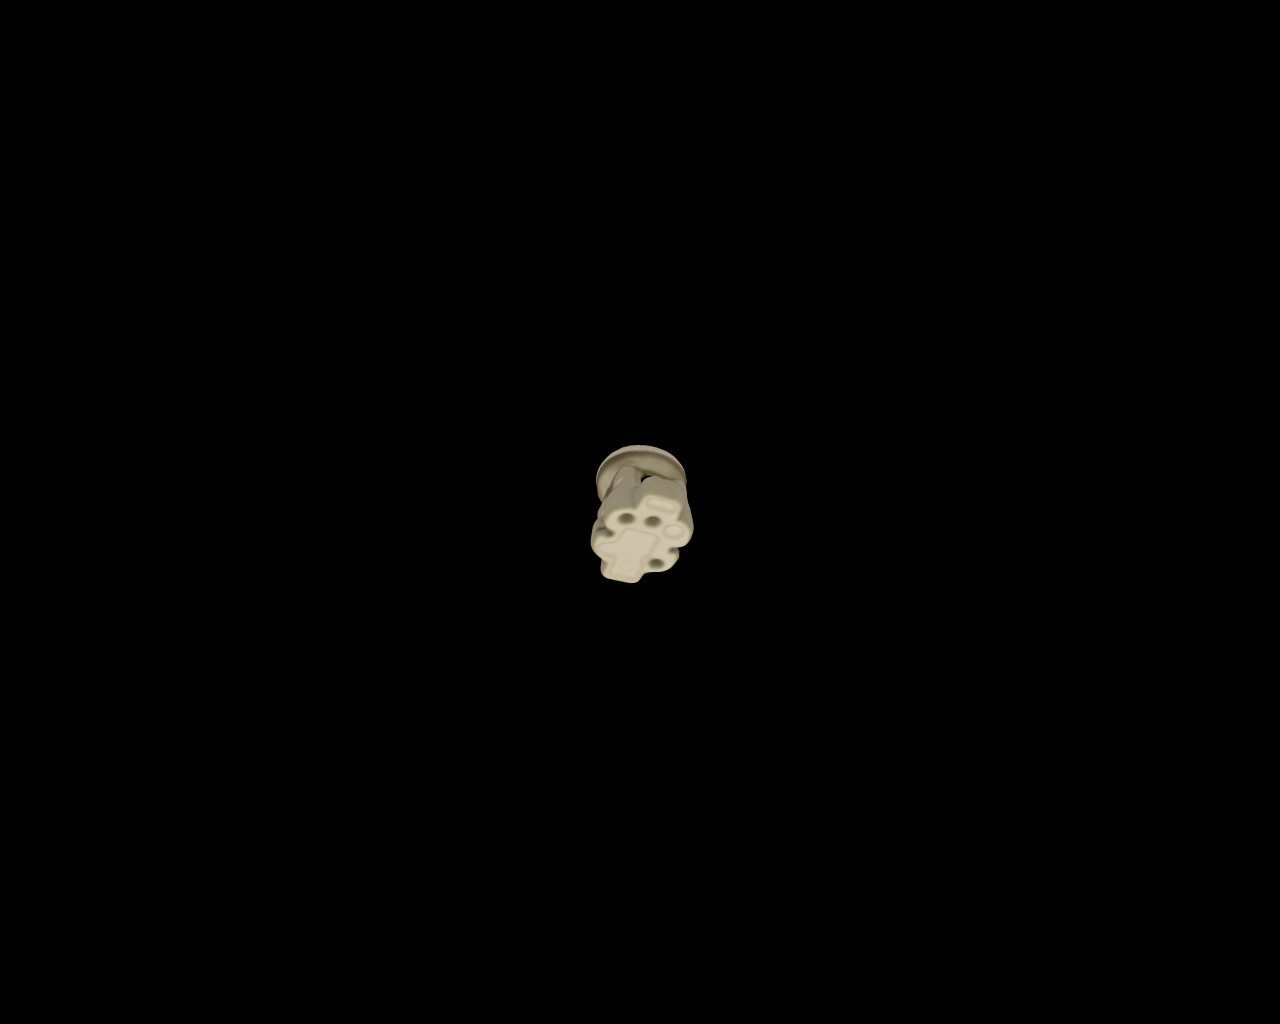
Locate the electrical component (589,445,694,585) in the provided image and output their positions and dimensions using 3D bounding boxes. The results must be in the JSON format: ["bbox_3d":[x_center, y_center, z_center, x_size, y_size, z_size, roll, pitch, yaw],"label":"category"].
[{"bbox_3d":[0.001,-0.003,0.650,0.058,0.057,0.078,15,-46,-15],"label":"electrical component"}]
